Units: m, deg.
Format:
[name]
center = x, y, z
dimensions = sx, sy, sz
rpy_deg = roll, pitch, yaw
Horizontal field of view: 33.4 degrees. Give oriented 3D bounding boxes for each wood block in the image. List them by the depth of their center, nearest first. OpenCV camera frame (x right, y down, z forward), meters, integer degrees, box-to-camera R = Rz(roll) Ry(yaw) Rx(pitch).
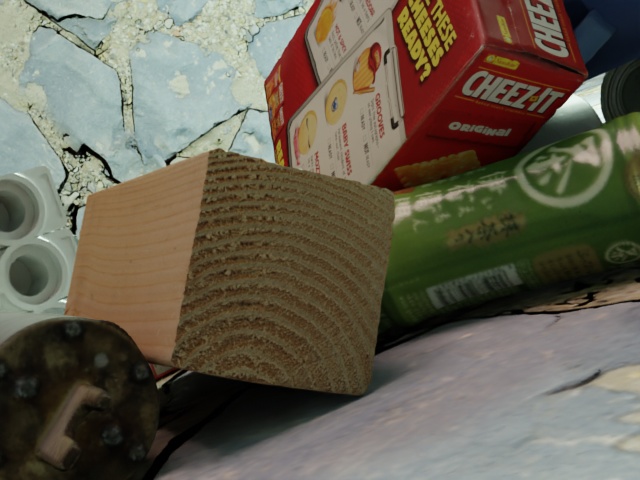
[wood block]
center = -0.056, 0.020, 0.525
dimensions = 0.090, 0.091, 0.206
rpy_deg = 12, -8, -24

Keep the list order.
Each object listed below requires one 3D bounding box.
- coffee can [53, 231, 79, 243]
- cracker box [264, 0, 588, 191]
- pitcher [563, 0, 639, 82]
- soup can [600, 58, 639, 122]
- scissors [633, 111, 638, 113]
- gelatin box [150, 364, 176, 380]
[coffee can]
center = -0.254, 0.049, 0.935
dimensions = 0.102, 0.103, 0.141
rpy_deg = -22, 7, -31
[cracker box]
center = 0.046, -0.090, 0.607
dimensions = 0.072, 0.164, 0.214
rpy_deg = 10, -37, -26
[pitcher]
center = 0.152, -0.150, 0.623
dimensions = 0.144, 0.149, 0.243
rpy_deg = -10, -1, -27
[soup can]
center = 0.239, -0.089, 0.692
dimensions = 0.102, 0.068, 0.069
rpy_deg = 4, -10, -38
[scissors]
center = 0.107, -0.017, 0.609
dimensions = 0.096, 0.016, 0.202
rpy_deg = -29, -9, -10
[gelatin box]
center = -0.130, 0.076, 0.651
dimensions = 0.073, 0.030, 0.089
rpy_deg = -13, 8, 45
